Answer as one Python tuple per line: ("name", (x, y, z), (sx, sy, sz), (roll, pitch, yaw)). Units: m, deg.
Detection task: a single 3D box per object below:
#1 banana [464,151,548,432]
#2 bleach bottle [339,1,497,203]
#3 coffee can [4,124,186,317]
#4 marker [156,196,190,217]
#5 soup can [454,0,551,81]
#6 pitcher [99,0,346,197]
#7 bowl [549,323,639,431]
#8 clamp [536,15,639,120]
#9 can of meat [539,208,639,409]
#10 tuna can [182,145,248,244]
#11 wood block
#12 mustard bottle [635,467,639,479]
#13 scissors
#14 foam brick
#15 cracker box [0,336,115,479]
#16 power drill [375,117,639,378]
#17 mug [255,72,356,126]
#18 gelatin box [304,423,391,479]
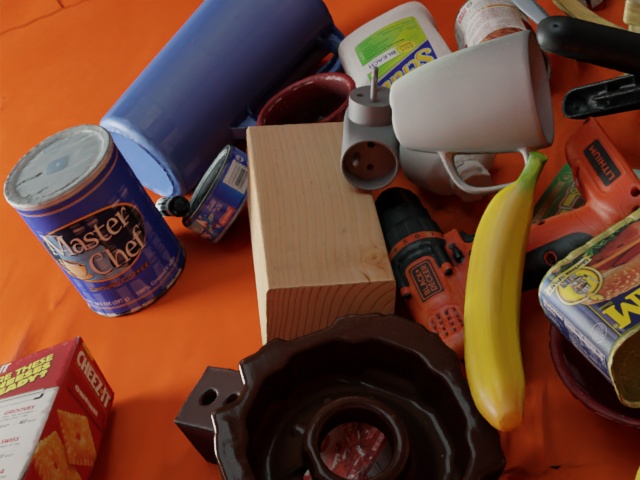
("banana", (0.112, 0.037, 0.667), (0.037, 0.070, 0.197), (11, 57, 0))
("bleach bottle", (0.097, -0.117, 0.939), (0.102, 0.068, 0.251), (-28, 40, 2))
("coffee can", (-0.195, -0.016, 0.938), (0.103, 0.140, 0.103), (-17, 39, 14))
("marker", (-0.134, -0.030, 0.972), (0.020, 0.020, 0.121), (-37, 10, -11))
("soup can", (0.161, -0.171, 0.954), (0.068, 0.068, 0.102), (-21, 37, 10))
("pitcher", (-0.094, -0.155, 1.057), (0.242, 0.145, 0.149), (-51, 20, -21))
("bowl", (0.225, 0.065, 0.651), (0.162, 0.055, 0.162), (-17, 39, 14))
("clamp", (0.252, -0.116, 0.724), (0.210, 0.164, 0.036), (3, 81, 27))
("can of meat", (0.189, 0.035, 0.617), (0.102, 0.057, 0.084), (-32, 35, -4))
("tuna can", (-0.088, -0.042, 0.954), (0.086, 0.033, 0.086), (-53, 16, 22))
("wood block", (-0.005, 0.002, 0.822), (0.090, 0.090, 0.206), (-3, 38, -7))
("mustard bottle", (0.223, 0.135, 0.549), (0.192, 0.096, 0.058), (-23, -7, 10))
("scissors", (0.185, -0.179, 0.878), (0.016, 0.096, 0.201), (-47, -6, 17))
("foam brick", (-0.052, 0.129, 0.755), (0.078, 0.051, 0.053), (4, 48, 35))
("cracker box", (-0.251, 0.178, 0.778), (0.164, 0.072, 0.213), (-20, 25, 11))
("power drill", (0.136, -0.009, 0.772), (0.188, 0.057, 0.184), (-32, 45, 11))
("mug", (-0.008, -0.087, 0.947), (0.117, 0.081, 0.093), (-9, 38, 26))
("gelatin box", (0.003, 0.159, 0.704), (0.073, 0.030, 0.089), (7, 49, 37))
